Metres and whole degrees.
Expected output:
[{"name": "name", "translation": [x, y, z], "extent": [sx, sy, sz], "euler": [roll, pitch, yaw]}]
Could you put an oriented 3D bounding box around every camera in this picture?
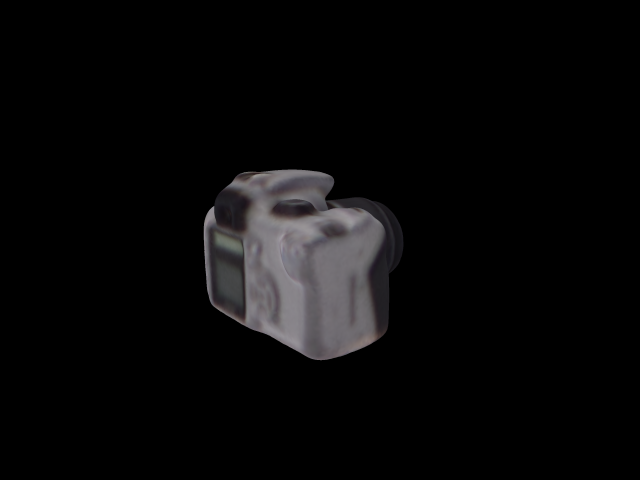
[{"name": "camera", "translation": [0.004, 0.001, 0.400], "extent": [0.137, 0.101, 0.142], "euler": [-11, 17, -37]}]
